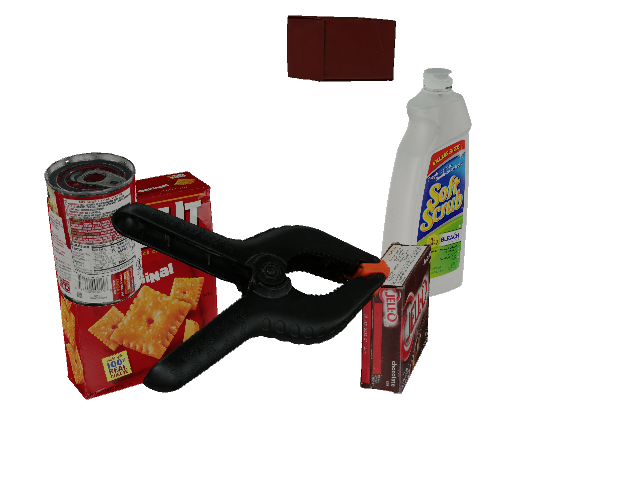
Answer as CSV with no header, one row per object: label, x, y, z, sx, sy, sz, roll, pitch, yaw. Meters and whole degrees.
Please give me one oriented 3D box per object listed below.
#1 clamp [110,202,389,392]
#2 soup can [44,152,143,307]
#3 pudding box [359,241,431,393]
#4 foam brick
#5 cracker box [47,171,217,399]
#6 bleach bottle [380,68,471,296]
clamp,-0.043,0.020,0.646,0.171,0.120,0.039,-10,-22,-31
soup can,-0.174,-0.008,0.830,0.068,0.102,0.068,1,30,0
pudding box,0.062,0.059,0.866,0.039,0.090,0.113,6,19,13
foam brick,0.017,-0.160,0.889,0.078,0.051,0.053,-7,17,-36
cracker box,-0.197,0.047,1.155,0.163,0.214,0.072,-13,24,-29
bleach bottle,0.117,-0.064,1.183,0.102,0.251,0.068,-12,25,-30
